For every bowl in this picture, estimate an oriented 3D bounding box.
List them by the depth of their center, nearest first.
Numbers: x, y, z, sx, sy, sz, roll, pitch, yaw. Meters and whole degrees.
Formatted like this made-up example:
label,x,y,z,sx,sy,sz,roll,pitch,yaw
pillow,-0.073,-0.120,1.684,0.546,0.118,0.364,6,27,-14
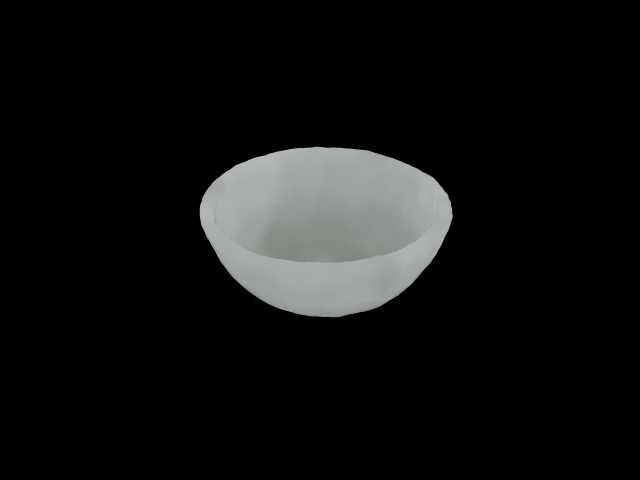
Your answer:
label,x,y,z,sx,sy,sz,roll,pitch,yaw
bowl,0.004,0.001,0.400,0.167,0.075,0.167,0,34,0
